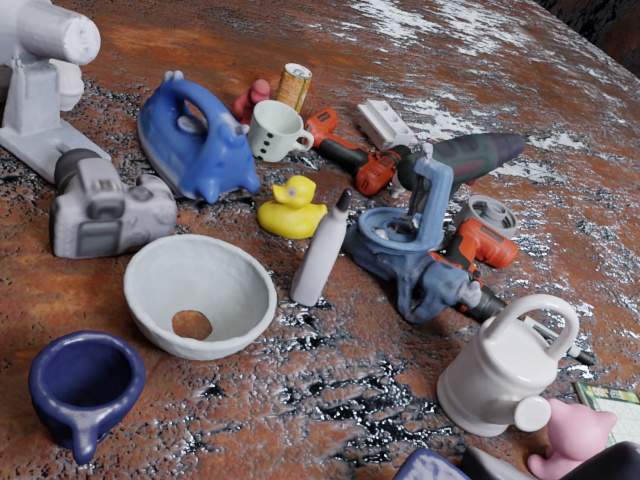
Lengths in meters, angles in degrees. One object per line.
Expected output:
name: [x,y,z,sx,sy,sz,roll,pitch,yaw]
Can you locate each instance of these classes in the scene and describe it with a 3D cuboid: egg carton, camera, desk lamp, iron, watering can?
egg carton: [-0.439,-0.249,0.864,0.151,0.069,0.107,-1,44,-30]
camera: [-0.264,-0.060,0.709,0.144,0.101,0.136,-7,47,-34]
desk lamp: [-0.365,-0.219,0.751,0.203,0.213,0.118,35,38,13]
iron: [-0.191,-0.172,0.851,0.119,0.141,0.257,-21,56,-43]
watering can: [0.225,0.142,0.664,0.101,0.194,0.172,5,41,-24]

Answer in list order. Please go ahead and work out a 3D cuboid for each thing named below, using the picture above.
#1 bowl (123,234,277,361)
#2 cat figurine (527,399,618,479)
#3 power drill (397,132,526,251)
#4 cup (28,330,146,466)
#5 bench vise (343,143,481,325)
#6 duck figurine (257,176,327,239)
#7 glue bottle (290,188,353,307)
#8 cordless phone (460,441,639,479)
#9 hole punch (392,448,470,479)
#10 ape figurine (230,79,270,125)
bowl: [-0.137,0.075,0.641,0.168,0.074,0.167,15,38,-12]
cat figurine: [0.299,0.243,0.647,0.067,0.117,0.127,-6,47,-34]
power drill: [0.199,-0.078,0.901,0.230,0.208,0.075,-10,49,-37]
cup: [-0.204,0.151,0.496,0.092,0.095,0.117,5,41,-24]
bench vise: [0.148,-0.009,0.780,0.207,0.219,0.122,32,38,9]
duck figurine: [-0.033,-0.055,0.844,0.105,0.086,0.077,6,41,-23]
glue bottle: [0.007,0.003,0.726,0.037,0.173,0.078,19,38,-8]
cordless phone: [0.235,0.233,0.568,0.147,0.185,0.094,26,37,2]
hole punch: [0.100,0.269,0.528,0.108,0.091,0.101,37,39,16]
ape figurine: [-0.116,-0.242,1.016,0.078,0.092,0.076,12,39,-16]
